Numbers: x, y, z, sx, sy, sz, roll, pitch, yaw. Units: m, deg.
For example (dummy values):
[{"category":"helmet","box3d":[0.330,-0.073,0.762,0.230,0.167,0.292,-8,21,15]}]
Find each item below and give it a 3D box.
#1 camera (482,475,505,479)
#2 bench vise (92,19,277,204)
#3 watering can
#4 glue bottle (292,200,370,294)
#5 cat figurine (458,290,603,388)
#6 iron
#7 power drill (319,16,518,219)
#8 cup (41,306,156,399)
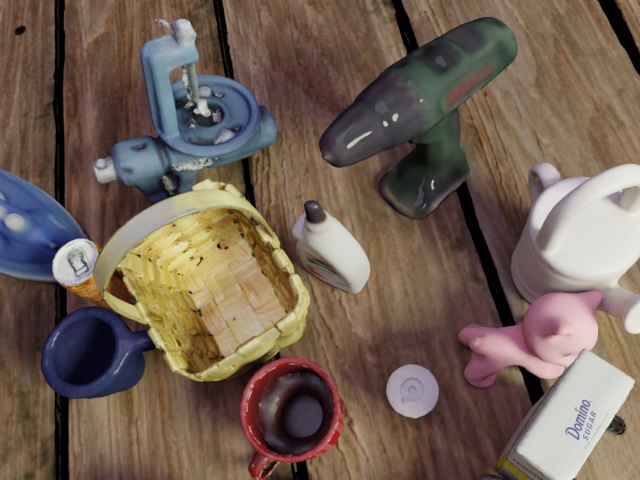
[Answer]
[{"category":"camera","box3d":[0.170,0.282,0.459,0.136,0.101,0.143,19,71,17]},{"category":"bench vise","box3d":[-0.157,-0.124,0.627,0.207,0.220,0.121,-44,67,-10]},{"category":"watering can","box3d":[0.243,-0.001,0.518,0.101,0.194,0.172,-42,66,-9]},{"category":"glue bottle","box3d":[0.005,0.002,0.570,0.078,0.173,0.037,22,72,18]},{"category":"cat figurine","box3d":[0.196,0.089,0.529,0.127,0.118,0.067,-11,65,5]},{"category":"iron","box3d":[-0.385,-0.034,0.671,0.257,0.142,0.119,23,72,18]},{"category":"power drill","box3d":[0.102,-0.109,0.581,0.230,0.209,0.075,-44,66,-10]},{"category":"cup","box3d":[-0.211,0.122,0.599,0.117,0.095,0.091,-14,65,4]}]
